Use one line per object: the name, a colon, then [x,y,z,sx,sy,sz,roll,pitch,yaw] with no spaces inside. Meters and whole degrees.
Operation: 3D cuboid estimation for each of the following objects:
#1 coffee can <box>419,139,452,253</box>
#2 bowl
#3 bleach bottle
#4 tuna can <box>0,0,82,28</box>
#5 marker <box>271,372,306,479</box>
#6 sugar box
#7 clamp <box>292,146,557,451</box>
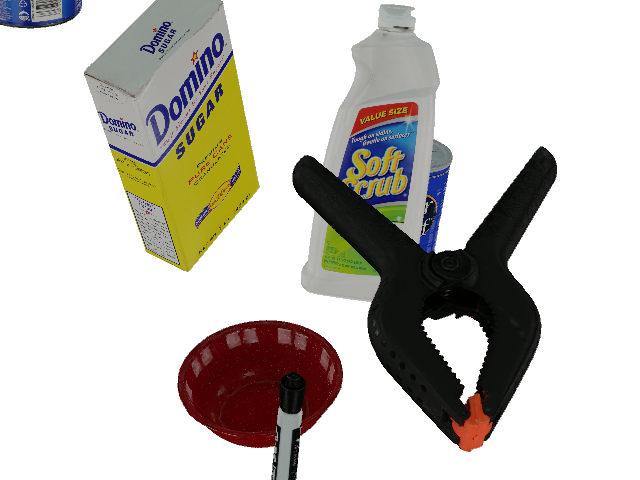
coffee can: [0.095,-0.045,1.271,0.102,0.140,0.103,5,28,-3]
bowl: [-0.057,0.151,1.051,0.162,0.055,0.162,-3,37,2]
bleach bottle: [0.044,-0.075,0.919,0.102,0.251,0.068,7,17,6]
tuna can: [-0.233,-0.201,0.850,0.086,0.034,0.086,5,35,-3]
marker: [-0.023,0.143,0.757,0.020,0.121,0.020,4,32,-3]
sugar box: [-0.090,-0.068,0.700,0.048,0.093,0.176,26,-30,20]
clamp: [0.061,0.021,0.610,0.164,0.210,0.036,2,-41,2]
